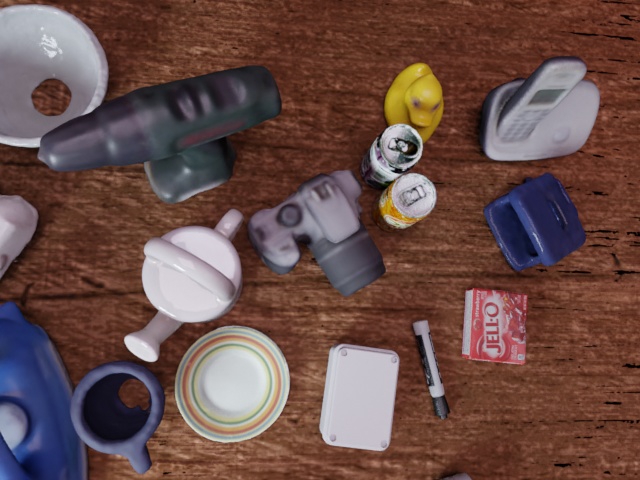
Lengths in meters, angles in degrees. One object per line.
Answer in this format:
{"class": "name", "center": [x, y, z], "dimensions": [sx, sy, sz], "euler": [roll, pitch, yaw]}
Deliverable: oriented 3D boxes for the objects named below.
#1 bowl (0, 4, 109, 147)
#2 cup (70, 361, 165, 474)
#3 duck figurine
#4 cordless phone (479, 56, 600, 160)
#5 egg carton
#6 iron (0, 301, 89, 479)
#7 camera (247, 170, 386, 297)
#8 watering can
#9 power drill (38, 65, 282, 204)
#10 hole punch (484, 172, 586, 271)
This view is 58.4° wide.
{"class": "bowl", "center": [-0.323, -0.178, 0.662], "dimensions": [0.167, 0.074, 0.167], "euler": [1, 82, -8]}
{"class": "cup", "center": [-0.203, 0.186, 0.616], "dimensions": [0.092, 0.095, 0.118], "euler": [-24, 86, -10]}
{"class": "duck figurine", "center": [0.126, -0.179, 0.718], "dimensions": [0.077, 0.086, 0.104], "euler": [8, 81, -6]}
{"class": "cordless phone", "center": [0.285, -0.163, 0.687], "dimensions": [0.147, 0.185, 0.094], "euler": [-7, 83, -9]}
{"class": "egg carton", "center": [-0.389, 0.004, 0.629], "dimensions": [0.107, 0.069, 0.150], "euler": [32, 79, -2]}
{"class": "iron", "center": [-0.315, 0.194, 0.575], "dimensions": [0.119, 0.141, 0.258], "euler": [-27, 86, -10]}
{"class": "camera", "center": [0.006, 0.002, 0.668], "dimensions": [0.143, 0.100, 0.137], "euler": [-31, 87, -11]}
{"class": "watering can", "center": [-0.133, 0.044, 0.595], "dimensions": [0.101, 0.194, 0.173], "euler": [11, 80, -6]}
{"class": "power drill", "center": [-0.153, -0.104, 0.607], "dimensions": [0.230, 0.208, 0.075], "euler": [-25, 86, -10]}
{"class": "hole punch", "center": [0.277, -0.027, 0.715], "dimensions": [0.101, 0.091, 0.109], "euler": [-26, 86, -10]}
